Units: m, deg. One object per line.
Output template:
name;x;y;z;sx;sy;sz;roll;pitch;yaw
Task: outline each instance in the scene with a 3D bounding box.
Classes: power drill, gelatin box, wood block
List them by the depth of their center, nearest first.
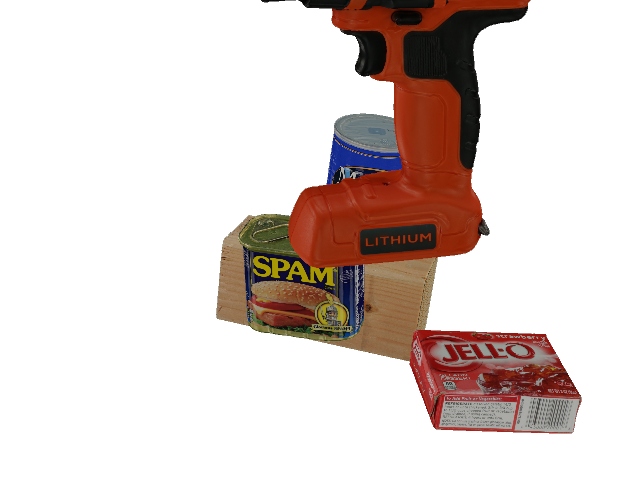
power drill;0.024;-0.078;0.540;0.184;0.188;0.057;-4;33;-12
gelatin box;0.104;0.084;0.652;0.089;0.030;0.073;3;25;-8
wood block;0.007;0.047;1.094;0.206;0.091;0.090;12;22;11

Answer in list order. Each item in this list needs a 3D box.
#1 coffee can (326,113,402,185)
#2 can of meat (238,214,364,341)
coffee can;0.058;-0.070;1.292;0.102;0.140;0.103;6;28;-4
can of meat;-0.013;0.031;0.870;0.102;0.084;0.057;7;30;15
